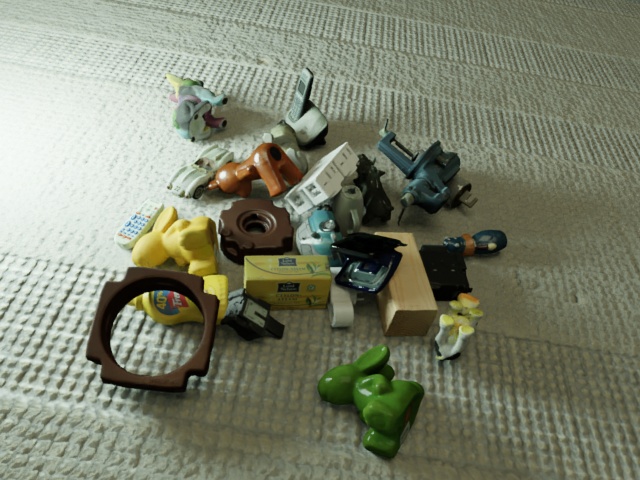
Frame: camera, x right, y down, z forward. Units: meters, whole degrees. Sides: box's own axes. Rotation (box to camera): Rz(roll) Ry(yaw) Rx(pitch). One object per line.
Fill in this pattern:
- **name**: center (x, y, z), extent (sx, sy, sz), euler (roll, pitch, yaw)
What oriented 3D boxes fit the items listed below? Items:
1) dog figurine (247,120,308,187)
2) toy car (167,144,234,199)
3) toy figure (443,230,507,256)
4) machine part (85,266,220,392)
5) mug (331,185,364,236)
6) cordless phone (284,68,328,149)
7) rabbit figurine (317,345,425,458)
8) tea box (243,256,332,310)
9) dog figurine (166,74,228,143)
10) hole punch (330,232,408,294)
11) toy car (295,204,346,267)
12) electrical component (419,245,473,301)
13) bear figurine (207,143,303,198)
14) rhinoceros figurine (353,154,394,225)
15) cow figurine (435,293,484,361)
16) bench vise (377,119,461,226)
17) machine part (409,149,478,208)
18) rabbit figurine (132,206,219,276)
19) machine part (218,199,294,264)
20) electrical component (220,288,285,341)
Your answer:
- **dog figurine**: center (-0.075, -0.221, 1.384), extent (0.172, 0.121, 0.190), euler (51, 30, -8)
- **toy car**: center (-0.287, -0.166, 1.306), extent (0.074, 0.056, 0.202), euler (26, 47, 15)
- **toy figure**: center (0.361, 0.010, 1.257), extent (0.154, 0.064, 0.057), euler (-8, 86, -12)
- **machine part**: center (-0.284, 0.156, 0.933), extent (0.201, 0.087, 0.201), euler (9, 67, -8)
- **mug**: center (0.064, -0.065, 1.239), extent (0.081, 0.107, 0.110), euler (-4, 45, -12)
- **cordless phone**: center (-0.026, -0.356, 1.453), extent (0.089, 0.184, 0.147), euler (-12, 49, -27)
- **rabbit figurine**: center (0.082, 0.257, 0.926), extent (0.170, 0.121, 0.159), euler (19, 51, 28)
- **tea box**: center (-0.067, 0.086, 1.075), extent (0.170, 0.098, 0.068), euler (0, 46, -9)
- **dog figurine**: center (-0.363, -0.370, 1.461), extent (0.219, 0.108, 0.191), euler (33, 52, 26)
- **hole punch**: center (0.094, 0.042, 1.067), extent (0.142, 0.092, 0.116), euler (9, 24, 40)
- **toy car**: center (-0.002, -0.004, 1.174), extent (0.103, 0.109, 0.162), euler (-20, 37, -1)
- **electrical component**: center (0.260, 0.070, 1.180), extent (0.115, 0.058, 0.134), euler (2, 46, -12)
- **bear figurine**: center (-0.159, -0.142, 1.261), extent (0.132, 0.196, 0.120), euler (56, 34, -7)
- **rhinoceros figurine**: center (0.120, -0.126, 1.307), extent (0.073, 0.112, 0.190), euler (-7, 53, -14)
- **cow figurine**: center (0.276, 0.173, 1.070), extent (0.068, 0.098, 0.167), euler (23, 28, 20)
- **bench vise**: center (0.223, -0.178, 1.301), extent (0.241, 0.128, 0.223), euler (43, 69, 10)
- **machine part**: center (0.306, -0.160, 1.399), extent (0.079, 0.079, 0.243), euler (-28, 58, -32)
- **rabbit figurine**: center (-0.302, 0.002, 1.105), extent (0.173, 0.121, 0.162), euler (-16, 46, 0)
- **machine part**: center (-0.142, -0.022, 1.195), extent (0.179, 0.056, 0.179), euler (6, 44, -6)
- **electrical component**: center (-0.125, 0.150, 1.024), extent (0.119, 0.048, 0.075), euler (37, 48, -35)
